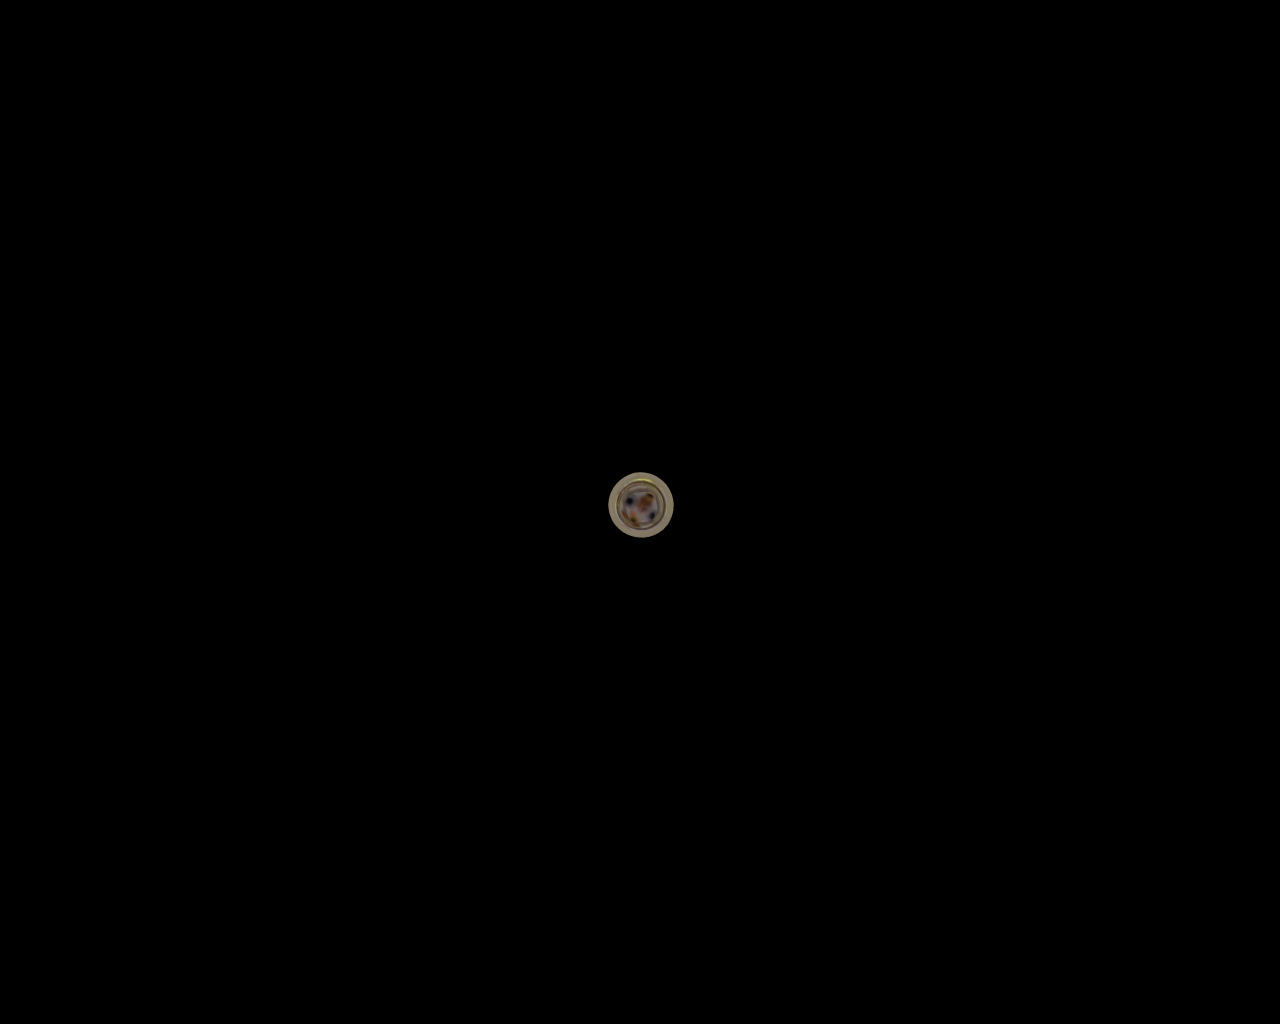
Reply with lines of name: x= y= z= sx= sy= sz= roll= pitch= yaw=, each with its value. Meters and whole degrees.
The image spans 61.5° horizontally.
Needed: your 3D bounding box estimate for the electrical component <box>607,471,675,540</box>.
electrical component: x=0.001 y=-0.003 z=0.650 sx=0.040 sy=0.040 sz=0.046 roll=0 pitch=-4 yaw=0
